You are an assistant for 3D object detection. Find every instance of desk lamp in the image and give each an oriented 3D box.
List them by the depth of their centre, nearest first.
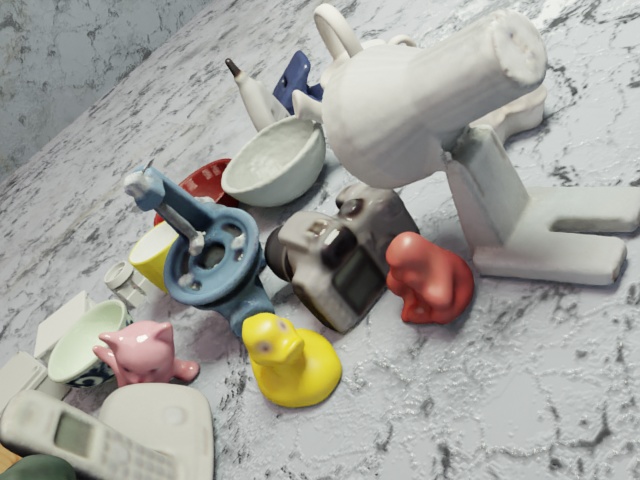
[{"bbox_3d":[0.127,-0.076,0.469,0.202,0.214,0.118,3,50,47],"label":"desk lamp"}]

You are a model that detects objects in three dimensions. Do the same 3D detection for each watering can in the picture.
[{"bbox_3d":[0.045,-0.210,0.741,0.173,0.195,0.100,-48,33,-17],"label":"watering can"}]

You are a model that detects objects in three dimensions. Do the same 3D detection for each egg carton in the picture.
[{"bbox_3d":[0.188,-0.164,0.659,0.107,0.070,0.150,-34,32,6],"label":"egg carton"}]

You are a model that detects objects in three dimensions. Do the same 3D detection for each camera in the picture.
[{"bbox_3d":[0.005,0.002,0.597,0.143,0.101,0.136,-50,34,-19],"label":"camera"}]

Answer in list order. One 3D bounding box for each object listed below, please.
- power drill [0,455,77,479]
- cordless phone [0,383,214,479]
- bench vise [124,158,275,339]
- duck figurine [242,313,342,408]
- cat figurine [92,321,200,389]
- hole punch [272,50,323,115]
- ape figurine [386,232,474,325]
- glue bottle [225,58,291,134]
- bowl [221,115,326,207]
[{"bbox_3d":[-0.140,0.239,0.334,0.075,0.209,0.229,-40,32,-4],"label":"power drill"},{"bbox_3d":[-0.178,0.161,0.494,0.094,0.185,0.147,-33,32,7],"label":"cordless phone"},{"bbox_3d":[-0.146,-0.005,0.643,0.121,0.220,0.206,-45,32,-11],"label":"bench vise"},{"bbox_3d":[-0.040,0.101,0.530,0.104,0.086,0.077,10,55,50],"label":"duck figurine"},{"bbox_3d":[-0.196,0.128,0.619,0.127,0.118,0.067,-10,41,37],"label":"cat figurine"},{"bbox_3d":[-0.043,-0.262,0.993,0.101,0.091,0.108,-33,32,8],"label":"hole punch"},{"bbox_3d":[0.087,0.029,0.490,0.076,0.092,0.077,-34,32,5],"label":"ape figurine"},{"bbox_3d":[-0.094,-0.214,0.904,0.037,0.174,0.078,-19,36,27],"label":"glue bottle"},{"bbox_3d":[-0.053,-0.100,0.811,0.167,0.075,0.167,-25,34,19],"label":"bowl"}]
